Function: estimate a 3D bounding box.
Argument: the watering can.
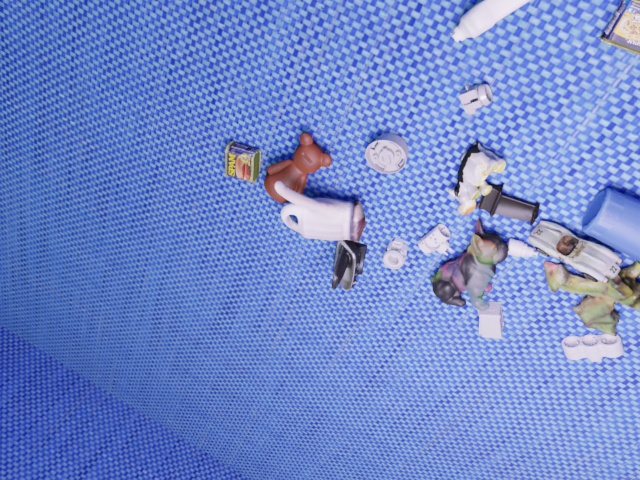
[{"bbox_3d":[0.004,-0.066,1.316,0.224,0.105,0.343,3,163,7],"label":"watering can"}]

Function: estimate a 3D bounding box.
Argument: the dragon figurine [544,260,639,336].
[{"bbox_3d":[0.730,0.154,1.222,0.411,0.124,0.237,30,147,6],"label":"dragon figurine"}]
